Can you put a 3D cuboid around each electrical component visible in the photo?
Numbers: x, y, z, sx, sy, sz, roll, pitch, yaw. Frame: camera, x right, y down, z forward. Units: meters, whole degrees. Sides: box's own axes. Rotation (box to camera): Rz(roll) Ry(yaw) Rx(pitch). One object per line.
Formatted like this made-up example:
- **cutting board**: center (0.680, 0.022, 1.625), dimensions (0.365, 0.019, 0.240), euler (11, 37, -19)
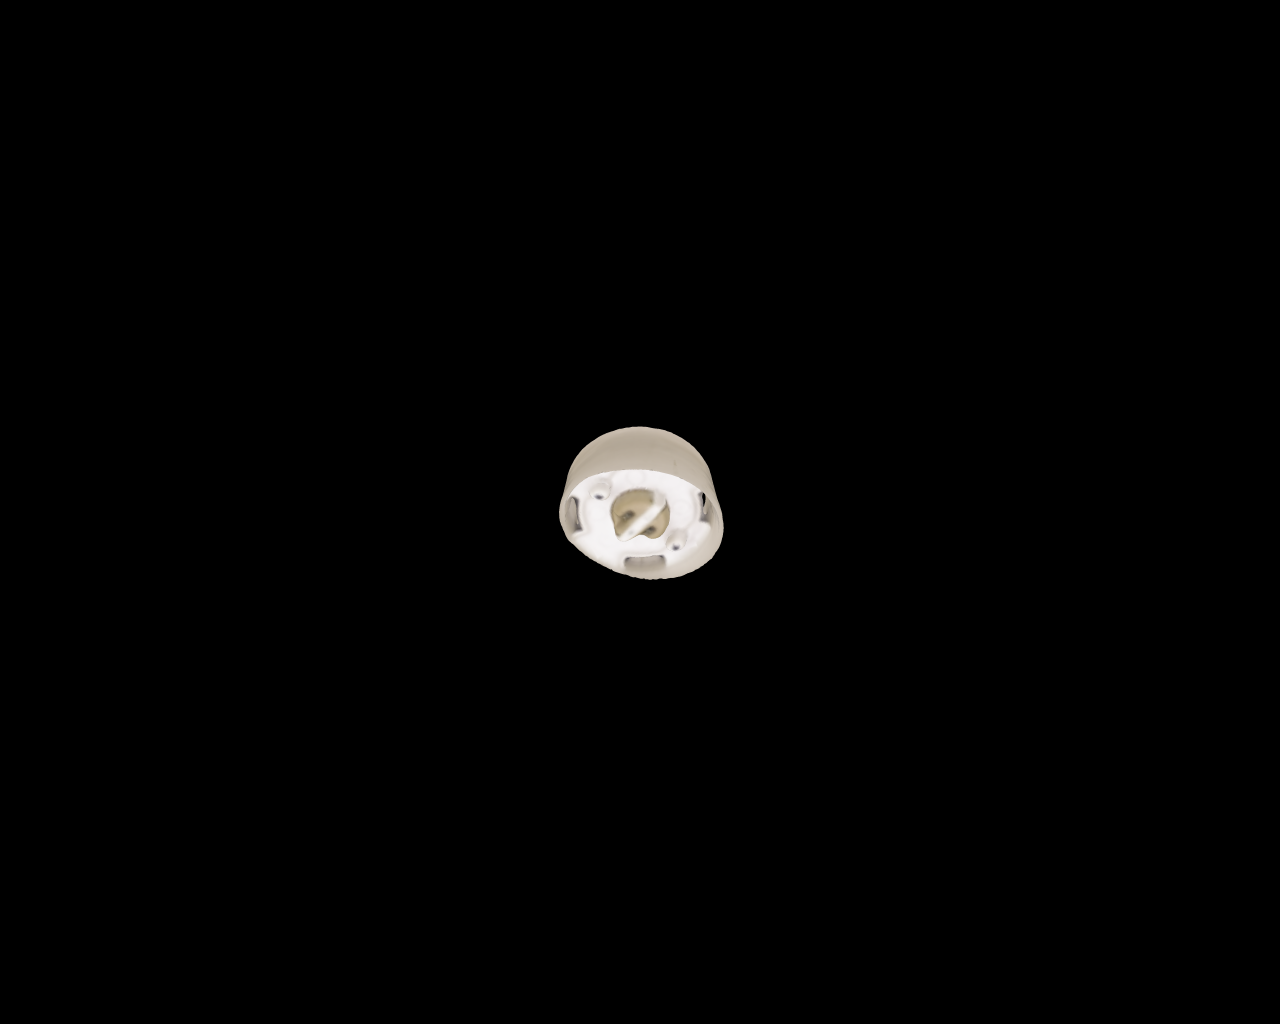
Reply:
- **electrical component**: center (0.001, -0.003, 0.650), dimensions (0.099, 0.099, 0.064), euler (0, 37, 0)
